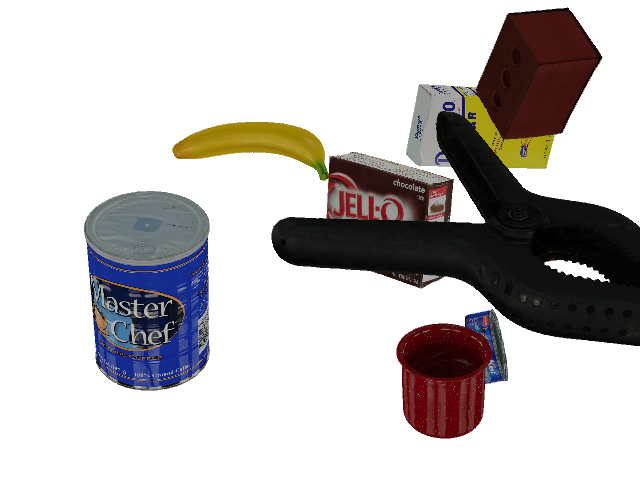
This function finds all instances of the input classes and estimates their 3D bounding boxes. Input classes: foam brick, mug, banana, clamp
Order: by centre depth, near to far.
[{"bbox_3d":[0.090,0.004,0.553,0.164,0.036,0.210,-30,46,-33],"label":"clamp"},{"bbox_3d":[0.151,-0.117,0.750,0.051,0.053,0.078,-10,-34,-20],"label":"foam brick"},{"bbox_3d":[0.130,0.137,1.072,0.093,0.081,0.117,21,39,34],"label":"mug"},{"bbox_3d":[-0.077,-0.115,1.273,0.198,0.037,0.069,8,40,16],"label":"banana"}]

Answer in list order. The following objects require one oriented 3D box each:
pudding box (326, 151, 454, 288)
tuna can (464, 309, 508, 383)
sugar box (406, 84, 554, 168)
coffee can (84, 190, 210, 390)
[{"bbox_3d":[0.056,-0.020,0.900,0.114,0.090,0.039,18,25,38],"label":"pudding box"},{"bbox_3d":[0.196,0.126,1.260,0.034,0.086,0.086,-12,-3,14],"label":"tuna can"},{"bbox_3d":[0.198,-0.136,1.291,0.176,0.093,0.048,-2,28,-20],"label":"sugar box"},{"bbox_3d":[-0.147,0.043,0.919,0.103,0.140,0.103,2,35,-2],"label":"coffee can"}]
